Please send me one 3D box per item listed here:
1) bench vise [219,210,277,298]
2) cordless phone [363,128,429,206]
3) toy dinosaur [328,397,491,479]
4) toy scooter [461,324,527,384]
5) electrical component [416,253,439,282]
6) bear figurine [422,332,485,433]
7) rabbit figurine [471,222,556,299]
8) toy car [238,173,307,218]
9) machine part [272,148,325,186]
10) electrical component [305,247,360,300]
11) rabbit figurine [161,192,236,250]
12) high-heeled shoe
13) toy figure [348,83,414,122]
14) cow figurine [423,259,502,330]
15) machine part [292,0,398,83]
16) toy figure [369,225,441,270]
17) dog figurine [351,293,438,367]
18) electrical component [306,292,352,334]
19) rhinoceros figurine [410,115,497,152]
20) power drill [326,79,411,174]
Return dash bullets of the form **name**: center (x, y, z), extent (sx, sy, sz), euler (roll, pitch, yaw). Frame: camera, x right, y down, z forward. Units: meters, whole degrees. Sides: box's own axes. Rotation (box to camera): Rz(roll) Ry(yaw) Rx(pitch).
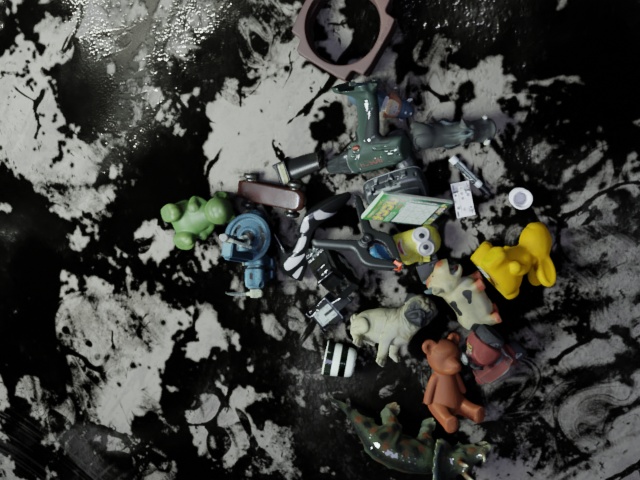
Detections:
- **bench vise**: center (-0.180, 0.031, 1.287), extent (0.129, 0.240, 0.223), euler (9, 87, 16)
- **cordless phone**: center (0.164, -0.159, 1.255), extent (0.147, 0.088, 0.184), euler (-17, 85, 17)
- **toy dinosaur**: center (0.194, 0.497, 1.301), extent (0.405, 0.192, 0.131), euler (12, 101, 9)
- **toy scooter**: center (0.387, 0.273, 1.243), extent (0.183, 0.075, 0.135), euler (28, 110, -34)
- **electrical component**: center (0.267, 0.070, 1.291), extent (0.063, 0.021, 0.094), euler (-20, 95, 15)
- **bear figurine**: center (0.314, 0.331, 1.279), extent (0.120, 0.132, 0.195), euler (-7, 106, -25)
- **rabbit figurine**: center (0.454, 0.041, 1.199), extent (0.173, 0.122, 0.162), euler (-44, 87, -2)
- **toy car**: center (-0.119, -0.112, 1.319), extent (0.202, 0.053, 0.089), euler (13, 107, 32)
- **machine part**: center (-0.049, -0.174, 1.308), extent (0.139, 0.039, 0.084), euler (-21, 86, 28)
- **electrical component**: center (0.034, 0.076, 1.289), extent (0.058, 0.115, 0.134), euler (-41, 132, 18)
- **rabbit figurine**: center (-0.273, -0.057, 1.326), extent (0.170, 0.159, 0.121), euler (-12, 100, 34)
- **high-heeled shoe**: center (-0.003, -0.004, 1.318), extent (0.249, 0.086, 0.145), euler (-30, 104, 14)
- **toy figure**: center (0.142, -0.314, 1.234), extent (0.155, 0.058, 0.064), euler (22, 145, 7)
- **cow figurine**: center (0.324, 0.126, 1.245), extent (0.127, 0.085, 0.194), euler (-29, 107, 15)
- **machine part**: center (0.057, -0.474, 1.208), extent (0.201, 0.087, 0.201), euler (32, 104, 5)
- **toy figure**: center (0.195, 0.015, 1.270), extent (0.180, 0.089, 0.082), euler (-21, 111, 25)
- **dog figurine**: center (0.171, 0.179, 1.280), extent (0.172, 0.121, 0.190), euler (36, 109, 19)
- **electrical component**: center (0.029, 0.171, 1.352), extent (0.075, 0.048, 0.119), euler (45, 106, 1)
- **rhinoceros figurine**: center (0.289, -0.237, 1.181), extent (0.190, 0.112, 0.073), euler (-6, 95, -5)
- **power drill**: center (0.084, -0.247, 1.201), extent (0.232, 0.086, 0.207), euler (4, 111, 40)
